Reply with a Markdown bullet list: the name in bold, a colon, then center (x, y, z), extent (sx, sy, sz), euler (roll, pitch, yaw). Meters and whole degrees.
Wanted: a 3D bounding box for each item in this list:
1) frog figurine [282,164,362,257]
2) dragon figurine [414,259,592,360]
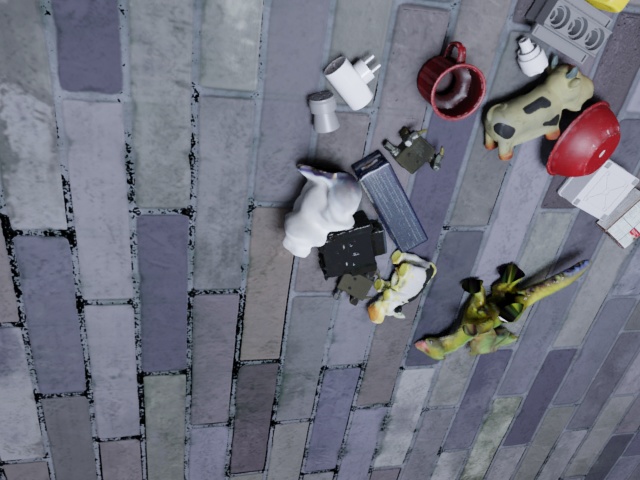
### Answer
- **frog figurine**: center (0.003, -0.044, 0.884), extent (0.123, 0.138, 0.158), euler (-3, 106, -46)
- **dragon figurine**: center (0.415, 0.179, 1.180), extent (0.410, 0.125, 0.237), euler (-18, 142, -1)
